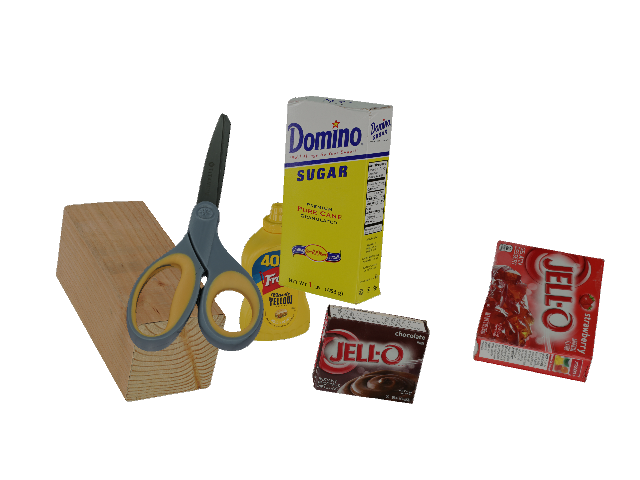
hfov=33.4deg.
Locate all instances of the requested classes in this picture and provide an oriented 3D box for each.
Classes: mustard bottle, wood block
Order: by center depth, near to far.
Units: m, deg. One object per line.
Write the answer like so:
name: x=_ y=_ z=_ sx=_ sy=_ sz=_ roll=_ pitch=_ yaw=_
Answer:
wood block: x=-0.182 y=0.053 z=1.052 sx=0.090 sy=0.091 sz=0.206 roll=-5 pitch=35 yaw=-32
mustard bottle: x=-0.060 y=0.040 z=1.451 sx=0.096 sy=0.192 sz=0.058 roll=-5 pitch=24 yaw=-18

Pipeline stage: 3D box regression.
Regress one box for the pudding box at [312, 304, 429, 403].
pudding box: x=0.054 y=0.123 z=1.159 sx=0.113 sy=0.090 sz=0.039 roll=8 pitch=23 yaw=-6

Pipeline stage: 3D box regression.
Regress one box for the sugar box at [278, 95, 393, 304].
sugar box: x=0.012 y=-0.038 z=0.966 sx=0.093 sy=0.176 sz=0.048 roll=11 pitch=18 yaw=34

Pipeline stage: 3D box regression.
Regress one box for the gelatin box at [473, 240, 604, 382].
gelatin box: x=0.145 y=0.044 z=0.703 sx=0.073 sy=0.089 sz=0.030 roll=11 pitch=-41 yaw=12

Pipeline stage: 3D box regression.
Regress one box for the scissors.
scissors: x=-0.063 y=-0.003 z=0.724 sx=0.096 sy=0.201 sz=0.016 roll=20 pitch=-35 yaw=7
